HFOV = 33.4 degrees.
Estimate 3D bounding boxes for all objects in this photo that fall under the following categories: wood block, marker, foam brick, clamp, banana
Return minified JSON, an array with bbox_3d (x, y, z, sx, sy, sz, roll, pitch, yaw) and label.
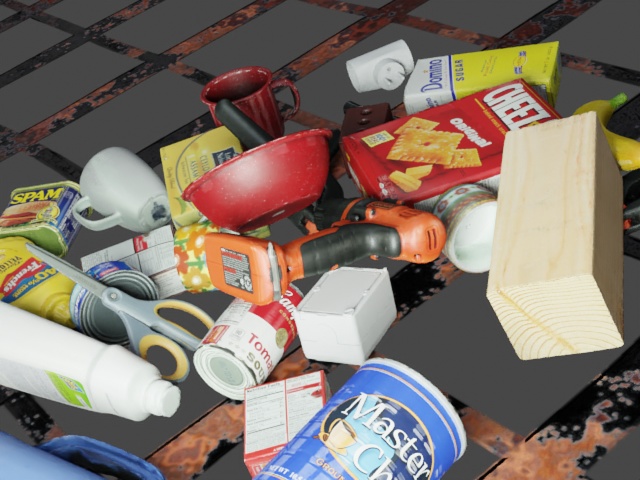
[{"bbox_3d":[0.209,-0.007,0.933,0.090,0.090,0.206,-12,40,26],"label":"wood block"},{"bbox_3d":[0.069,-0.148,1.293,0.020,0.020,0.121,-36,37,-24],"label":"marker"},{"bbox_3d":[0.056,-0.115,1.223,0.053,0.051,0.078,-8,35,15],"label":"foam brick"},{"bbox_3d":[0.343,-0.061,1.015,0.171,0.039,0.120,-45,26,-26],"label":"clamp"},{"bbox_3d":[-0.018,-0.078,1.187,0.164,0.036,0.210,6,39,-31],"label":"clamp"},{"bbox_3d":[0.291,-0.109,1.092,0.070,0.037,0.197,-32,19,20],"label":"banana"}]

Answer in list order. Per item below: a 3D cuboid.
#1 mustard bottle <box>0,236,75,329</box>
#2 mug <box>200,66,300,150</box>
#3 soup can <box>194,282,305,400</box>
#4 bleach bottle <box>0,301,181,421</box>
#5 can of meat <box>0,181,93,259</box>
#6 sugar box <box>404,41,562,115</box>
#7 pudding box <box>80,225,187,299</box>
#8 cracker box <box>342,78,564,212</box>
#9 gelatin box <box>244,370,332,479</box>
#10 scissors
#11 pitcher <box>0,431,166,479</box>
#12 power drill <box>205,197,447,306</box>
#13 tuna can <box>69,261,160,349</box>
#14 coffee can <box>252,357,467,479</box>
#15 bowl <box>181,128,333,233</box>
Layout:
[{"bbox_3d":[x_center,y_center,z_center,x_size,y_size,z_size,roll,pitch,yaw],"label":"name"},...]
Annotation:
[{"bbox_3d":[-0.313,0.056,1.151,0.096,0.058,0.192,-35,37,-28],"label":"mustard bottle"},{"bbox_3d":[-0.081,-0.163,1.330,0.117,0.081,0.093,-20,34,-2],"label":"mug"},{"bbox_3d":[-0.062,0.088,0.977,0.069,0.068,0.102,6,41,32],"label":"soup can"},{"bbox_3d":[-0.234,0.121,1.002,0.251,0.102,0.068,14,59,30],"label":"bleach bottle"},{"bbox_3d":[-0.334,-0.019,1.272,0.102,0.057,0.084,-7,38,18],"label":"can of meat"},{"bbox_3d":[0.193,-0.188,1.267,0.176,0.048,0.093,-2,37,21],"label":"sugar box"},{"bbox_3d":[-0.198,0.036,1.143,0.113,0.039,0.090,-22,34,-2],"label":"pudding box"},{"bbox_3d":[0.148,-0.082,1.115,0.213,0.072,0.164,-20,34,-3],"label":"cracker box"},{"bbox_3d":[-0.026,0.155,0.898,0.073,0.030,0.089,-15,34,7],"label":"gelatin box"},{"bbox_3d":[-0.194,0.074,1.005,0.201,0.016,0.096,20,56,-13],"label":"scissors"},{"bbox_3d":[-0.178,0.226,0.791,0.243,0.144,0.149,10,75,31],"label":"pitcher"},{"bbox_3d":[-0.006,0.001,0.971,0.187,0.057,0.185,-16,14,-29],"label":"power drill"},{"bbox_3d":[-0.205,0.065,1.062,0.086,0.086,0.034,-33,34,-20],"label":"tuna can"},{"bbox_3d":[0.027,0.170,0.786,0.103,0.103,0.140,17,48,41],"label":"coffee can"},{"bbox_3d":[-0.051,-0.050,1.043,0.162,0.055,0.162,-24,-6,-3],"label":"bowl"}]
